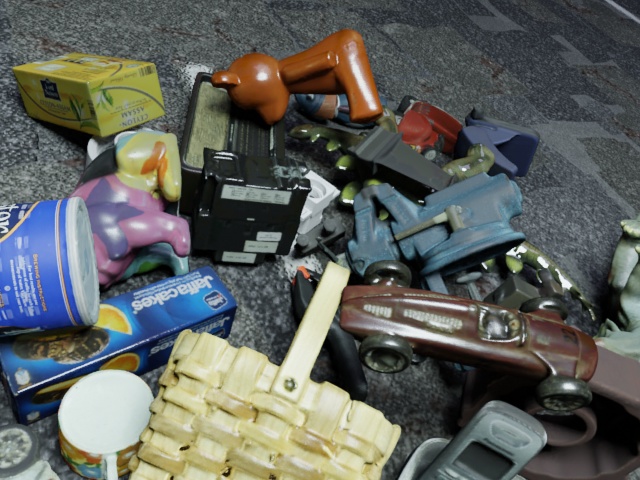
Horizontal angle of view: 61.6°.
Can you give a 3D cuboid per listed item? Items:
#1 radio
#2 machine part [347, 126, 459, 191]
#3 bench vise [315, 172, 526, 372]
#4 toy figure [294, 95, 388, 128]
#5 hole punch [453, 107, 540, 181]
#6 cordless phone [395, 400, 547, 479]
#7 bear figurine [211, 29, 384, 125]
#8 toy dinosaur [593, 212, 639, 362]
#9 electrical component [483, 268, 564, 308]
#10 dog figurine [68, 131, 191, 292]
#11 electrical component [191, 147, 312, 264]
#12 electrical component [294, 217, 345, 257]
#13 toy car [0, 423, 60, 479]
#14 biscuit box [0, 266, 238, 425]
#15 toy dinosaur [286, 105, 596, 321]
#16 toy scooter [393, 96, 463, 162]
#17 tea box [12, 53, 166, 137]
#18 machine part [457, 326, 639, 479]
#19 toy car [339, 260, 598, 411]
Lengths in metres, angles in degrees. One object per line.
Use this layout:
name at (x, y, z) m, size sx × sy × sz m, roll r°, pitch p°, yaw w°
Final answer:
radio at (-0.115, -0.128, 0.719) m, size 0.131 × 0.073 × 0.230 m, roll 9°, pitch 45°, yaw -13°
machine part at (0.109, -0.094, 0.668) m, size 0.139 × 0.039 × 0.084 m, roll 35°, pitch 49°, yaw 16°
bench vise at (0.130, 0.040, 0.577) m, size 0.224 × 0.128 × 0.240 m, roll -21°, pitch 76°, yaw 0°
toy figure at (0.033, -0.218, 0.878) m, size 0.154 × 0.064 × 0.057 m, roll 3°, pitch 84°, yaw -12°
hole punch at (0.258, -0.118, 0.823) m, size 0.116 × 0.142 × 0.092 m, roll 23°, pitch 68°, yaw 20°
cordless phone at (0.145, 0.199, 0.419) m, size 0.147 × 0.184 × 0.089 m, roll 28°, pitch 39°, yaw 7°
bear figurine at (-0.028, -0.191, 0.692) m, size 0.196 × 0.131 × 0.120 m, roll -17°, pitch 8°, yaw 8°
toy dinosaur at (0.412, 0.085, 0.673) m, size 0.131 × 0.192 × 0.405 m, roll 22°, pitch 25°, yaw 23°
electrical component at (0.238, 0.075, 0.644) m, size 0.078 × 0.102 × 0.045 m, roll 23°, pitch 38°, yaw -12°
dog figurine at (-0.241, -0.015, 0.525) m, size 0.219 × 0.108 × 0.191 m, roll -6°, pitch 74°, yaw -21°
electrical component at (-0.082, -0.031, 0.592) m, size 0.115 × 0.134 × 0.058 m, roll 7°, pitch 45°, yaw -18°
electrical component at (-0.001, -0.002, 0.647) m, size 0.063 × 0.094 × 0.021 m, roll -29°, pitch 82°, yaw -1°
toy car at (-0.277, 0.147, 0.385) m, size 0.202 × 0.073 × 0.056 m, roll 25°, pitch 40°, yaw 4°
biscuit box at (-0.177, 0.088, 0.490) m, size 0.203 × 0.062 × 0.059 m, roll -20°, pitch 58°, yaw -35°
toy dinosaur at (0.161, -0.047, 0.734) m, size 0.472 × 0.105 × 0.198 m, roll 25°, pitch 52°, yaw 6°
toy scooter at (0.174, -0.174, 0.880) m, size 0.135 × 0.075 × 0.184 m, roll 30°, pitch 39°, yaw 7°
tea box at (-0.289, -0.185, 0.672) m, size 0.170 × 0.068 × 0.098 m, roll 20°, pitch 39°, yaw 33°
machine part at (0.220, 0.160, 0.501) m, size 0.179 × 0.179 × 0.056 m, roll 24°, pitch 40°, yaw 2°
toy car at (0.116, 0.068, 0.412) m, size 0.202 × 0.053 × 0.089 m, roll 15°, pitch 48°, yaw -4°
